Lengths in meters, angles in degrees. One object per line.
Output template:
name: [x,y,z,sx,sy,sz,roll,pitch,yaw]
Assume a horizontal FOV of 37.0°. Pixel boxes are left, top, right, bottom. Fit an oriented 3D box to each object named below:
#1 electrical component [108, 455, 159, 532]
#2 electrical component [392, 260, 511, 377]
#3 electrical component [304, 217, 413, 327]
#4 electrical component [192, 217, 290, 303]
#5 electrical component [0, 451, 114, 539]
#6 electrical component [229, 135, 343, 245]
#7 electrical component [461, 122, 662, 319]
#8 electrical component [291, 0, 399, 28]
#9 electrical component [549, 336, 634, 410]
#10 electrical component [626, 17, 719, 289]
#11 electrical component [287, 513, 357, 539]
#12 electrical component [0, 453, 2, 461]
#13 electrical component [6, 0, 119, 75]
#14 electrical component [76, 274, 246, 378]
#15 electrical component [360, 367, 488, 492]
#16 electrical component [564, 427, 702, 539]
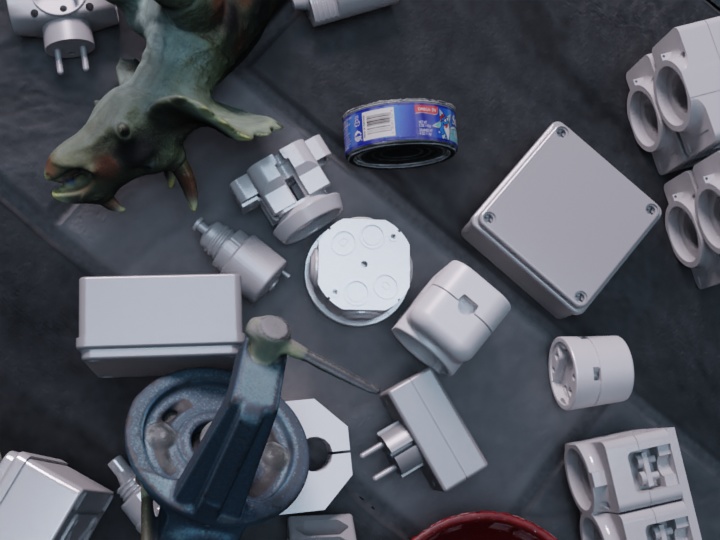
electrical component: [-0.156,0.158,0.763,0.035,0.035,0.061,-39,85,-12]
electrical component: [0.063,0.037,0.780,0.054,0.095,0.059,40,78,1]
electrical component: [0.000,0.000,0.801,0.080,0.051,0.080,1,80,-7]
electrical component: [-0.091,-0.010,0.797,0.078,0.040,0.040,39,78,1]
electrical component: [-0.220,0.180,0.706,0.056,0.108,0.108,28,78,5]
electrical component: [-0.049,-0.056,0.802,0.078,0.058,0.057,-30,83,-11]
electrical component: [0.153,-0.037,0.825,0.109,0.056,0.108,41,78,1]
electrical component: [-0.014,-0.219,0.841,0.081,0.043,0.043,-18,83,-10]
electrical component: [0.174,0.076,0.810,0.047,0.055,0.055,-4,81,-11]
electrical component: [0.270,-0.086,0.823,0.060,0.105,0.186,-16,82,-10]
electrical component: [-0.026,0.227,0.752,0.047,0.083,0.075,-1,119,-8]
electrical component: [-0.289,0.138,0.740,0.080,0.051,0.080,1,80,-7]
electrical component: [-0.221,-0.185,0.808,0.077,0.044,0.079,-9,81,-9]
electrical component: [-0.136,0.040,0.748,0.109,0.108,0.056,-1,78,-8]
electrical component: [0.037,0.126,0.786,0.076,0.047,0.083,-29,85,-11]
electrical component: [0.198,0.194,0.774,0.062,0.089,0.150,-10,82,-9]
